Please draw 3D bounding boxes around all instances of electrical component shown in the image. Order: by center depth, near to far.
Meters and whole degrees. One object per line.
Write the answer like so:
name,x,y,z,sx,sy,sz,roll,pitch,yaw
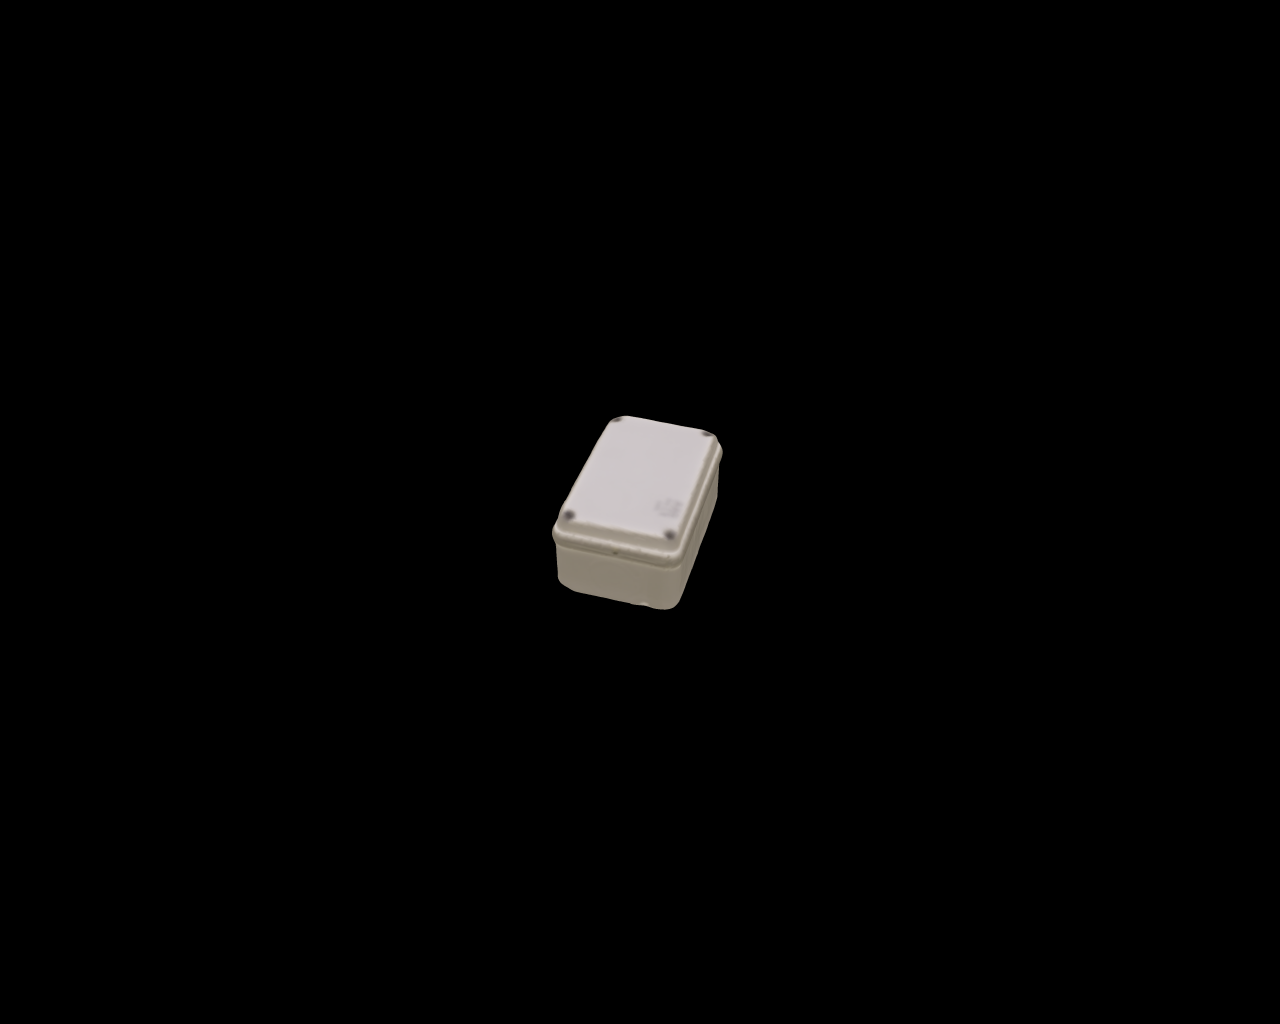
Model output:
electrical component,0.001,-0.003,0.650,0.078,0.057,0.113,11,43,12
